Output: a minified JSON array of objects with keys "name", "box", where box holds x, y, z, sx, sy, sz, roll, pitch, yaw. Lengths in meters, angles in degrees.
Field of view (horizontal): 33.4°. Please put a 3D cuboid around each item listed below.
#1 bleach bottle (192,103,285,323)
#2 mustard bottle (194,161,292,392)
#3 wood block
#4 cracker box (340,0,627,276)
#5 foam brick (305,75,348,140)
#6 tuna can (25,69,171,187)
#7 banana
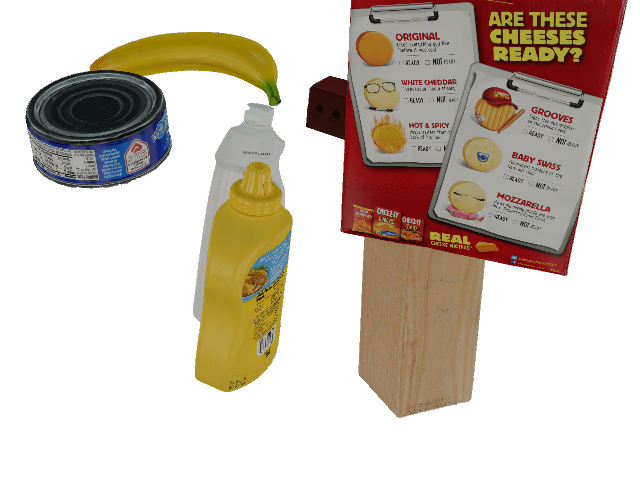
[{"name":"bleach bottle","box":[-0.078,-0.026,1.188,0.102,0.251,0.068,0,19,-32]},{"name":"mustard bottle","box":[-0.059,0.024,0.868,0.058,0.192,0.096,22,34,19]},{"name":"wood block","box":[0.099,0.058,1.055,0.090,0.206,0.091,-10,27,-22]},{"name":"cracker box","box":[0.103,-0.091,0.705,0.164,0.214,0.072,11,39,12]},{"name":"foam brick","box":[0.029,-0.155,1.259,0.078,0.053,0.051,20,32,23]},{"name":"tuna can","box":[-0.136,-0.070,0.653,0.086,0.034,0.086,-1,39,0]},{"name":"banana","box":[-0.120,-0.170,1.009,0.198,0.037,0.069,9,45,19]}]
